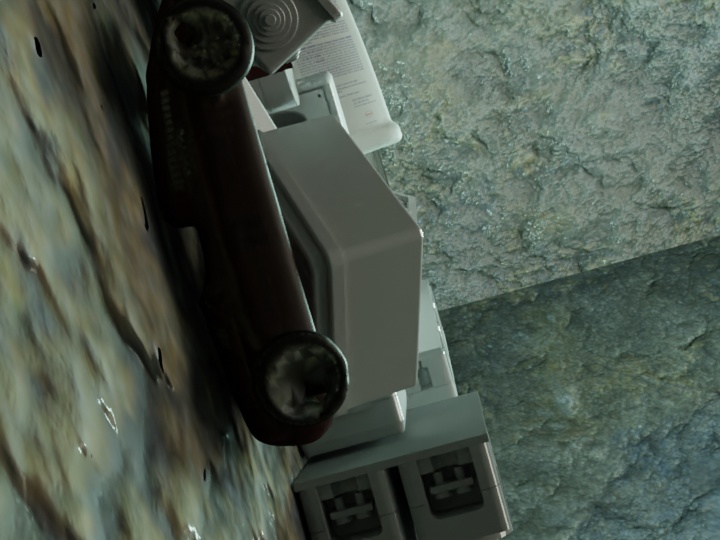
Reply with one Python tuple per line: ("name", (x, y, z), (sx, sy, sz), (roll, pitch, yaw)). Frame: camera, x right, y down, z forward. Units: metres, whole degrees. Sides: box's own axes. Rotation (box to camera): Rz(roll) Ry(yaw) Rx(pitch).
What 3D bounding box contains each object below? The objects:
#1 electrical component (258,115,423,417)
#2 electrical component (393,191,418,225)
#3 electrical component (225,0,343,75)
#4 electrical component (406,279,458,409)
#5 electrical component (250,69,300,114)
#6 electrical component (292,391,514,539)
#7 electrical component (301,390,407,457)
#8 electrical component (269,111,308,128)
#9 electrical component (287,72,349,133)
("electrical component", (-0.016, -0.003, 0.540), (0.108, 0.056, 0.108), (-124, -156, -43))
("electrical component", (0.000, 0.000, 0.792), (0.150, 0.062, 0.089), (-86, -167, -69))
("electrical component", (-0.062, -0.149, 0.550), (0.099, 0.048, 0.099), (46, 1, -20))
("electrical component", (0.024, 0.070, 0.847), (0.150, 0.089, 0.061), (-91, 165, -72))
("electrical component", (-0.063, -0.180, 0.742), (0.052, 0.074, 0.138), (-81, 155, -79))
("electrical component", (0.031, 0.126, 0.651), (0.186, 0.105, 0.060), (-4, 79, -85))
("electrical component", (-0.007, 0.075, 0.642), (0.096, 0.062, 0.061), (-59, 133, -83))
("electrical component", (-0.044, -0.056, 0.742), (0.079, 0.044, 0.077), (-101, 173, -46))
("electrical component", (-0.039, -0.097, 0.823), (0.061, 0.062, 0.096), (-90, 163, -73))
